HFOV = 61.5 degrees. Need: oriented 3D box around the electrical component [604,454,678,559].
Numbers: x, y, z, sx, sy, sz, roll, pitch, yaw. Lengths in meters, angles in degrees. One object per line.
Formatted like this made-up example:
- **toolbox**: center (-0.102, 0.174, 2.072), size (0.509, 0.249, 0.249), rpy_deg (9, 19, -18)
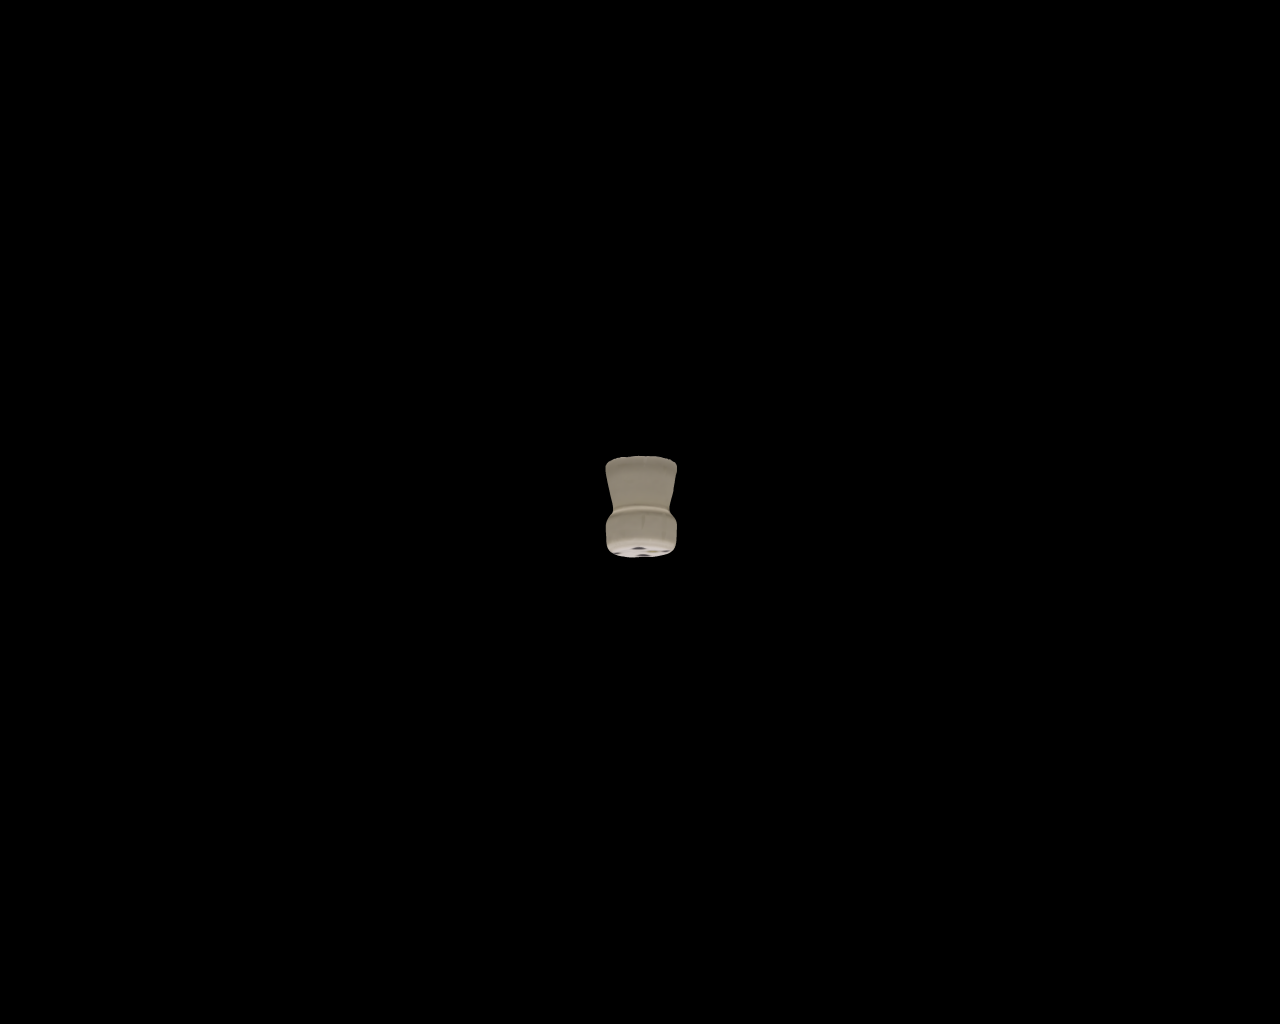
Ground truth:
- **electrical component**: center (0.001, -0.003, 0.650), size (0.045, 0.055, 0.045), rpy_deg (0, -13, 0)
